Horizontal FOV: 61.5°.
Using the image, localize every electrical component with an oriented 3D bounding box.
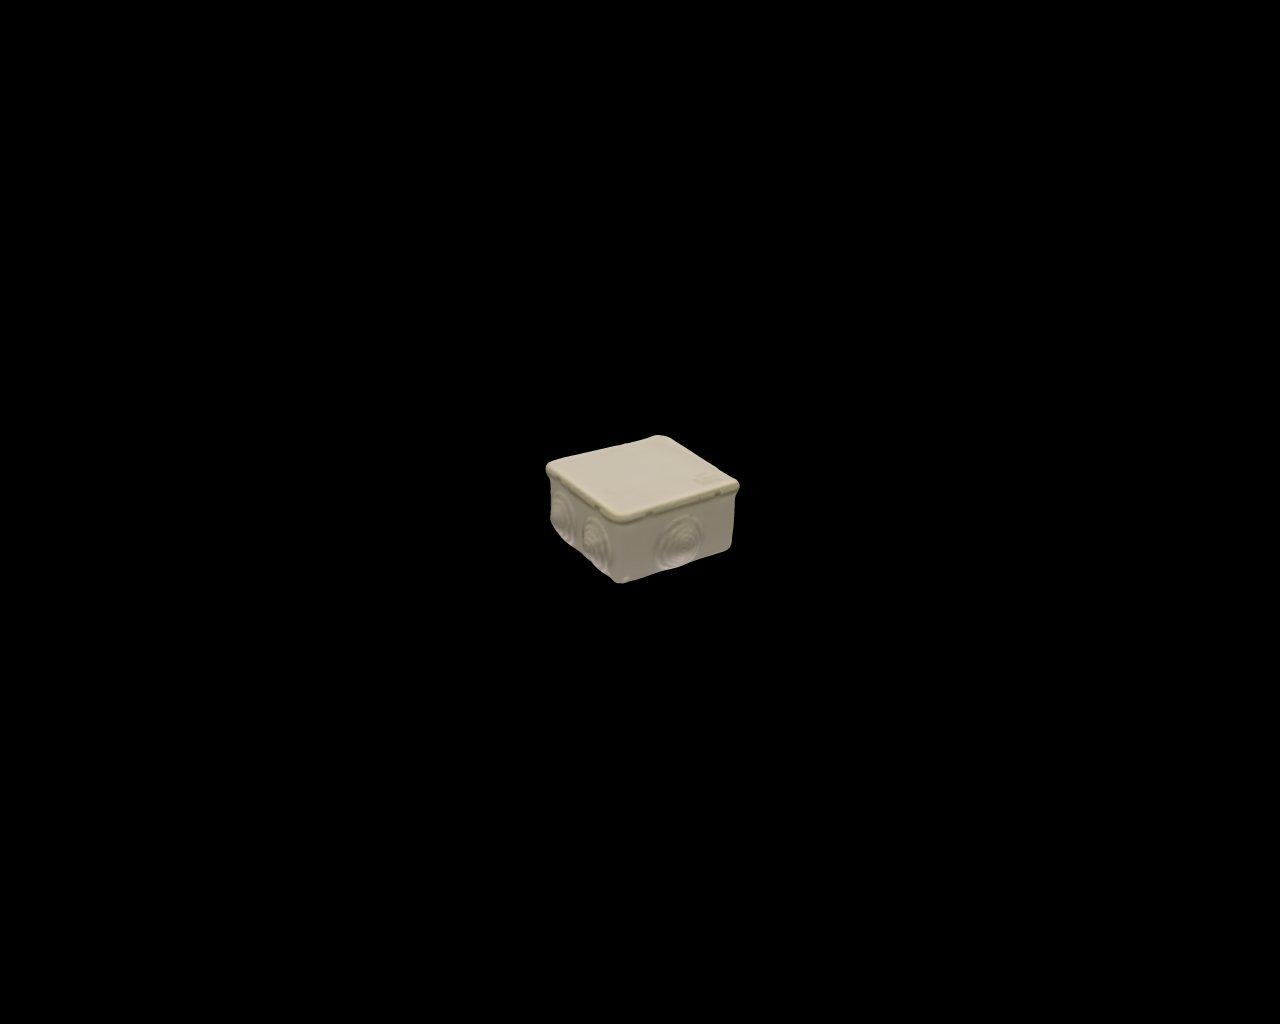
[{"bbox_3d":[0.001,-0.003,0.650,0.100,0.048,0.100,-16,31,-28],"label":"electrical component"}]
